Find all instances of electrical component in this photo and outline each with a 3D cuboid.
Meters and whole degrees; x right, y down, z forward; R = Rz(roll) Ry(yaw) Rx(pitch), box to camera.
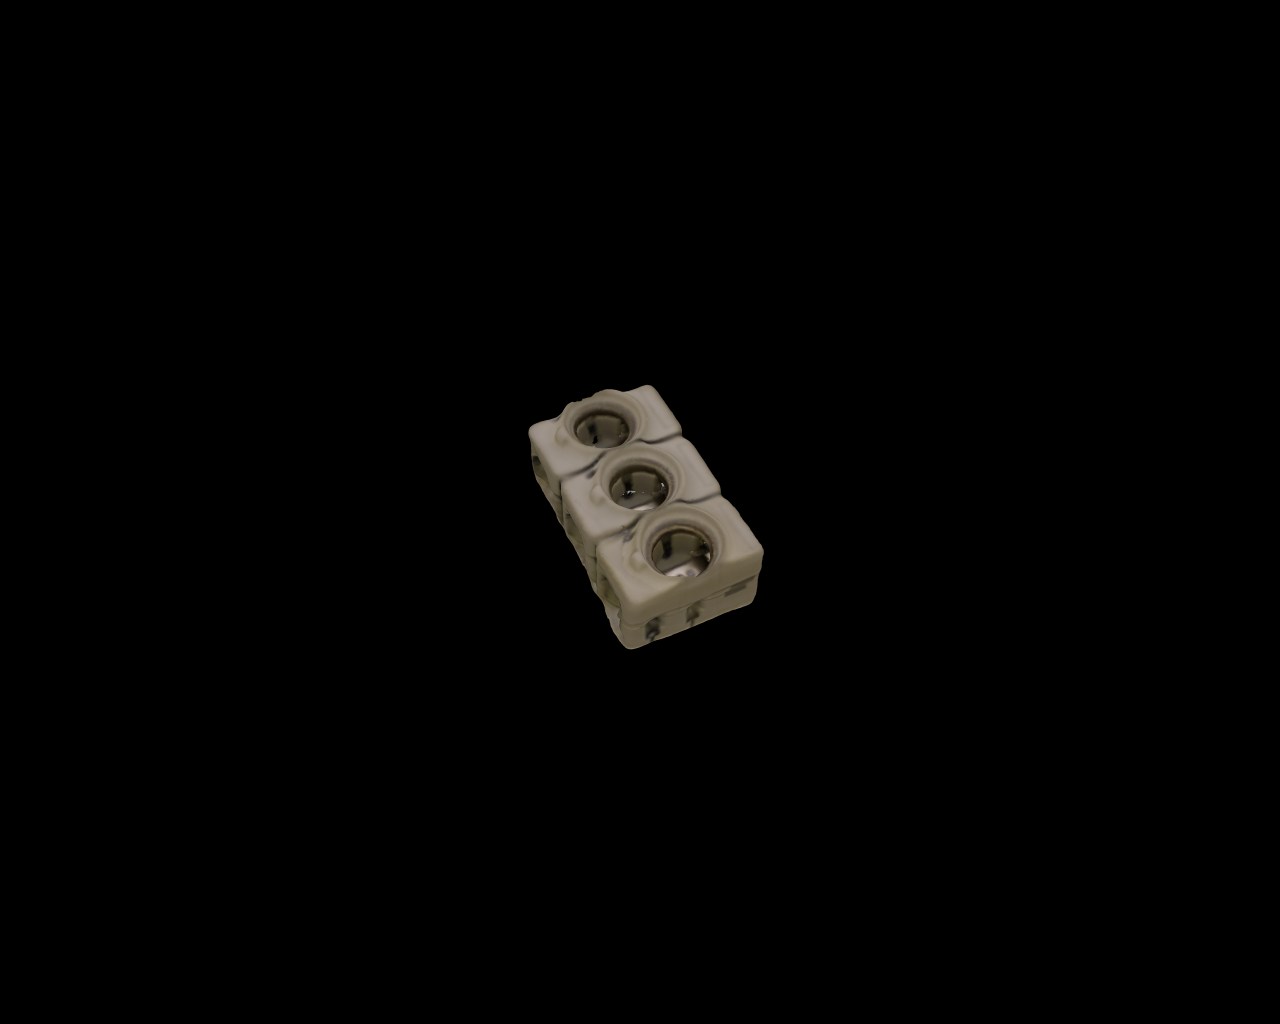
[{"bbox_3d":[0.001,-0.003,0.650,0.090,0.150,0.061,-21,-36,-16],"label":"electrical component"}]
